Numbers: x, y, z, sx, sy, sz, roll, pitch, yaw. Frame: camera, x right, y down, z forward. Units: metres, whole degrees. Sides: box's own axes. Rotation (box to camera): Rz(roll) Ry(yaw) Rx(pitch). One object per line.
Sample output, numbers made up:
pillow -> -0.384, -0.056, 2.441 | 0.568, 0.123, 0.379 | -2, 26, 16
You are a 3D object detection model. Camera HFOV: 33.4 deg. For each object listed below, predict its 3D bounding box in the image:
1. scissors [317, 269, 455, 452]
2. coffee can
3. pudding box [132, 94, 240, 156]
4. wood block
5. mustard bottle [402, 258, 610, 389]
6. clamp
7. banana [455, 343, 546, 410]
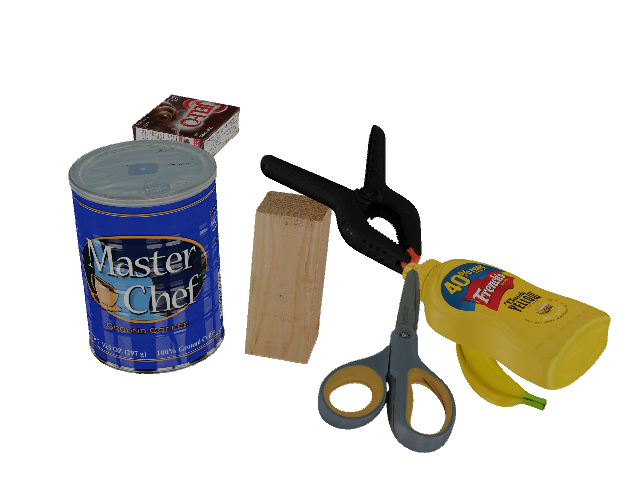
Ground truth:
scissors -> 0.039, 0.073, 0.730 | 0.096, 0.016, 0.202 | 1, 30, -8
coffee can -> -0.124, 0.010, 0.775 | 0.103, 0.140, 0.103 | 0, 28, 0
pudding box -> -0.155, -0.130, 1.246 | 0.090, 0.039, 0.113 | 11, 31, 14
wood block -> -0.044, 0.048, 1.436 | 0.090, 0.206, 0.090 | 9, 22, 6
mustard bottle -> 0.151, 0.062, 0.947 | 0.192, 0.058, 0.096 | 25, 40, 38
clamp -> 0.038, -0.042, 1.187 | 0.164, 0.210, 0.036 | -13, -36, -23
banana -> 0.182, 0.126, 1.167 | 0.069, 0.037, 0.198 | 11, 27, -16
